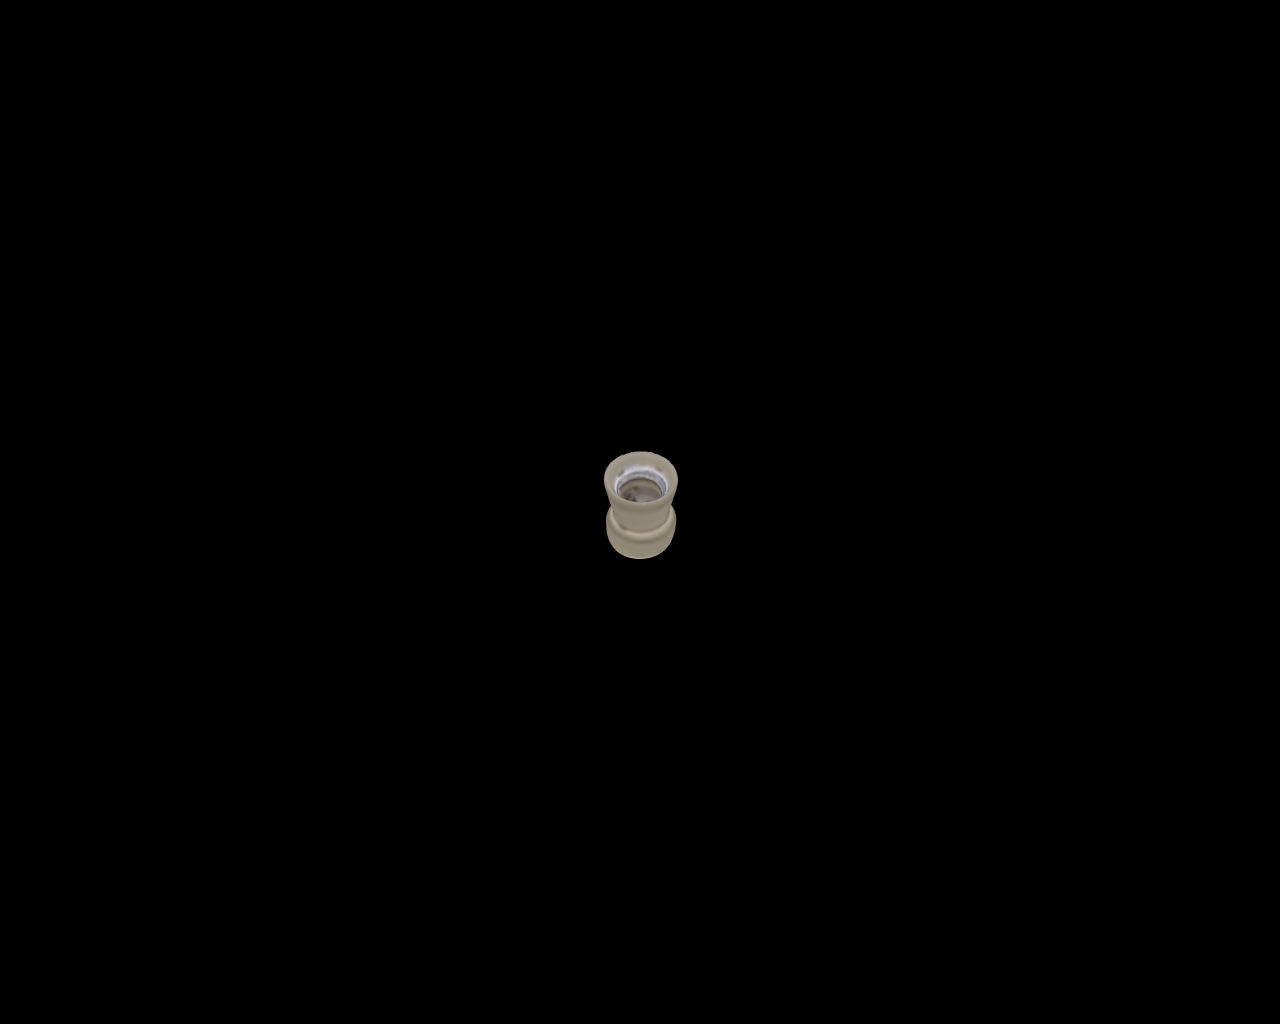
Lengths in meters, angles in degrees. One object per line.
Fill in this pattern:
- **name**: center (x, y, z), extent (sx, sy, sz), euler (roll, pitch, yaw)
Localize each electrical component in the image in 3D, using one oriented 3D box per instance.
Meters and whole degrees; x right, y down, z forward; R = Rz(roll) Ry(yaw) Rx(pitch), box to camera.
- **electrical component**: center (0.001, -0.003, 0.650), extent (0.045, 0.045, 0.055), euler (0, -42, 0)
